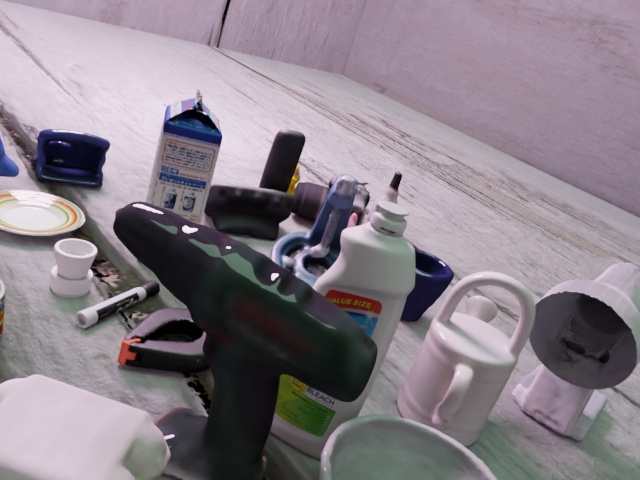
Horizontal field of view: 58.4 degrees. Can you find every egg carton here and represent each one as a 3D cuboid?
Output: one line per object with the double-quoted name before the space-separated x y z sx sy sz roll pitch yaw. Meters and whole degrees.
"egg carton" -0.191 0.161 0.415 0.150 0.069 0.107 19 22 0

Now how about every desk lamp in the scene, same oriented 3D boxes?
"desk lamp" 0.323 0.132 0.705 0.117 0.213 0.204 33 26 30

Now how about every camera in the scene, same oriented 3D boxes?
"camera" 0.018 -0.079 1.094 0.137 0.101 0.143 16 23 -8

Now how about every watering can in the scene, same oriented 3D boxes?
"watering can" 0.164 0.118 0.634 0.101 0.194 0.173 16 23 -8

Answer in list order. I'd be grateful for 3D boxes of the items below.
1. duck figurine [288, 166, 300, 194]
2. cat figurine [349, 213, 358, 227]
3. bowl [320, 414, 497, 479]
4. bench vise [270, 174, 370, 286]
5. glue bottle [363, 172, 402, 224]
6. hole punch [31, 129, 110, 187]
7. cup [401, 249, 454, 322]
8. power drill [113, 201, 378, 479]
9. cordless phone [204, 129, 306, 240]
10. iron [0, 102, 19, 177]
"duck figurine" -0.067 -0.118 1.135 0.078 0.086 0.104 13 23 -14
"cat figurine" 0.031 -0.008 0.919 0.067 0.118 0.128 26 23 16
"bowl" 0.070 0.227 0.466 0.167 0.075 0.167 16 22 -7
"bench vise" -0.004 0.000 0.737 0.122 0.220 0.207 12 23 -17
"glue bottle" 0.103 -0.035 0.966 0.037 0.173 0.078 10 24 -21
"hole punch" -0.401 -0.145 0.923 0.109 0.091 0.100 6 26 -30
"cup" 0.128 0.067 0.854 0.117 0.095 0.092 24 23 13
"power drill" -0.079 0.098 0.466 0.229 0.208 0.076 21 22 5
"cordless phone" -0.105 -0.104 0.941 0.148 0.185 0.094 6 26 -30
"iron" -0.539 -0.143 0.743 0.258 0.141 0.118 15 23 -11
